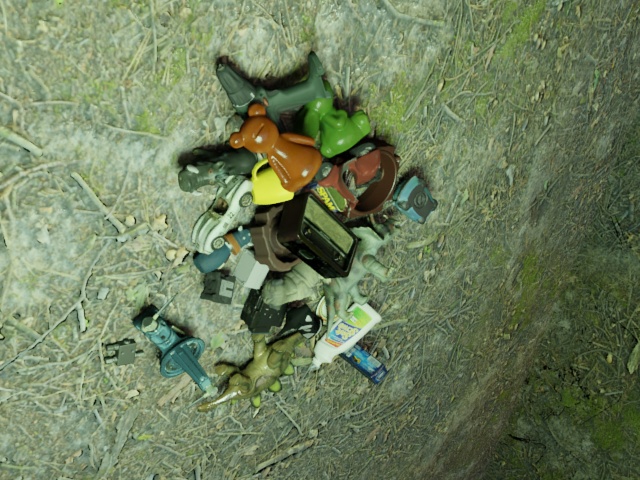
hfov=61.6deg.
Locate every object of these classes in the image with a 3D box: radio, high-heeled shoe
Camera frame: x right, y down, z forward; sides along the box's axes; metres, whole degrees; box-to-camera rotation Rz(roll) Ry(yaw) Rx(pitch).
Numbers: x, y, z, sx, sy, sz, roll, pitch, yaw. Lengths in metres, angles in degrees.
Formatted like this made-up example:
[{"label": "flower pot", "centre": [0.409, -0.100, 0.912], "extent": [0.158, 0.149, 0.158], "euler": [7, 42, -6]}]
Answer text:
[{"label": "radio", "centre": [-0.003, -0.004, 1.340], "extent": [0.229, 0.073, 0.131], "euler": [40, 53, -38]}, {"label": "high-heeled shoe", "centre": [-0.026, 0.212, 1.509], "extent": [0.145, 0.086, 0.248], "euler": [-45, 162, 25]}]

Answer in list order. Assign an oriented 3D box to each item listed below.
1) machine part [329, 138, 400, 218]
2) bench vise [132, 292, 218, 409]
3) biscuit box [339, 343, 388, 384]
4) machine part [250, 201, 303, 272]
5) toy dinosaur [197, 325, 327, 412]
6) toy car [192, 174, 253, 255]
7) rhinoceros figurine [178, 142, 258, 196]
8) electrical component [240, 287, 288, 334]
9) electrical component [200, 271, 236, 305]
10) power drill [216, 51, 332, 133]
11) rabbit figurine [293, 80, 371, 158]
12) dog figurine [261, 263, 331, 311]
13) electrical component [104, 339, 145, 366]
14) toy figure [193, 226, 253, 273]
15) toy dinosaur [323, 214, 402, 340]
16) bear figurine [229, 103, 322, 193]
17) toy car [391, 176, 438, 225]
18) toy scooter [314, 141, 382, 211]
[{"label": "machine part", "centre": [0.117, -0.167, 1.457], "extent": [0.201, 0.087, 0.201], "euler": [-12, 121, -37]}, {"label": "bench vise", "centre": [-0.320, 0.260, 1.230], "extent": [0.129, 0.241, 0.223], "euler": [-35, 150, -26]}, {"label": "biscuit box", "centre": [0.122, 0.376, 1.716], "extent": [0.059, 0.203, 0.062], "euler": [-43, 138, -16]}, {"label": "machine part", "centre": [-0.098, -0.010, 1.335], "extent": [0.179, 0.056, 0.179], "euler": [1, 89, -50]}, {"label": "toy dinosaur", "centre": [-0.147, 0.352, 1.540], "extent": [0.471, 0.105, 0.198], "euler": [-33, 141, -26]}, {"label": "toy car", "centre": [-0.223, -0.059, 1.223], "extent": [0.201, 0.074, 0.056], "euler": [-56, 142, 1]}, {"label": "rhinoceros figurine", "centre": [-0.220, -0.149, 1.143], "extent": [0.190, 0.112, 0.073], "euler": [-26, 133, -39]}, {"label": "electrical component", "centre": [-0.149, 0.191, 1.462], "extent": [0.115, 0.058, 0.134], "euler": [6, 111, -42]}, {"label": "electrical component", "centre": [-0.239, 0.121, 1.316], "extent": [0.119, 0.048, 0.075], "euler": [36, 61, -61]}, {"label": "power drill", "centre": [-0.087, -0.319, 1.147], "extent": [0.207, 0.086, 0.231], "euler": [-31, 140, -3]}, {"label": "rabbit figurine", "centre": [0.010, -0.294, 1.284], "extent": [0.159, 0.121, 0.170], "euler": [-38, 117, -8]}, {"label": "dog figurine", "centre": [-0.057, 0.092, 1.390], "extent": [0.190, 0.121, 0.172], "euler": [-5, 120, -66]}, {"label": "electrical component", "centre": [-0.454, 0.260, 1.253], "extent": [0.094, 0.021, 0.063], "euler": [-2, 116, -41]}, {"label": "toy figure", "centre": [-0.229, 0.019, 1.281], "extent": [0.154, 0.058, 0.064], "euler": [-37, 141, -26]}, {"label": "toy dinosaur", "centre": [0.085, 0.096, 1.562], "extent": [0.405, 0.192, 0.131], "euler": [-47, 167, 12]}, {"label": "bear figurine", "centre": [-0.097, -0.196, 1.160], "extent": [0.196, 0.132, 0.120], "euler": [30, 85, -15]}, {"label": "toy car", "centre": [0.274, -0.123, 1.613], "extent": [0.161, 0.103, 0.109], "euler": [41, 82, -37]}, {"label": "toy scooter", "centre": [0.083, -0.152, 1.310], "extent": [0.184, 0.075, 0.135], "euler": [-28, 96, -16]}]
